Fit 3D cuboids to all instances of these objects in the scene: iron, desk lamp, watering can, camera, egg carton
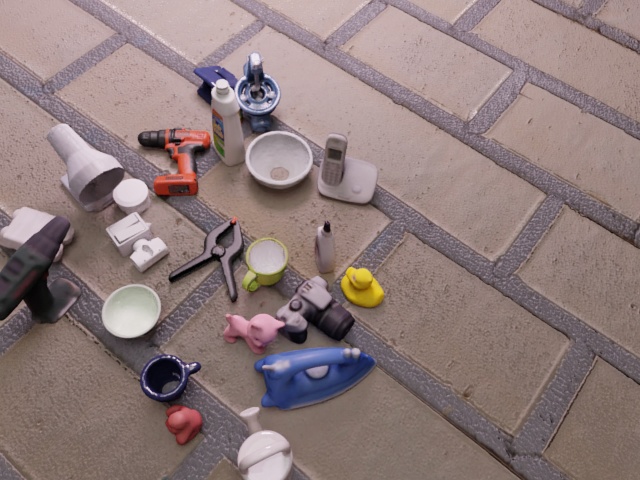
[{"bbox_3d":[-0.001,0.253,1.154,0.258,0.141,0.118,-11,61,-10],"label":"iron"},{"bbox_3d":[-0.536,-0.155,1.312,0.118,0.213,0.203,-40,69,-22],"label":"desk lamp"},{"bbox_3d":[-0.103,0.393,1.037,0.101,0.194,0.172,-39,69,-22],"label":"watering can"},{"bbox_3d":[-0.004,0.162,1.230,0.136,0.101,0.143,36,64,16],"label":"camera"},{"bbox_3d":[-0.644,-0.012,1.307,0.150,0.069,0.107,16,60,6],"label":"egg carton"}]

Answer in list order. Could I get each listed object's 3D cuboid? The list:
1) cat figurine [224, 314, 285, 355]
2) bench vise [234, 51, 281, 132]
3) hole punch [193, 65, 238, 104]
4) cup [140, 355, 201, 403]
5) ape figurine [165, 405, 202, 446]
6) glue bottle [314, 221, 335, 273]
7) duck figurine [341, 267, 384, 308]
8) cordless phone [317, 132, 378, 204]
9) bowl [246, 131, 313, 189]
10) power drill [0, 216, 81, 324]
[{"bbox_3d":[-0.140,0.185,1.198,0.127,0.118,0.067,19,61,7],"label":"cat figurine"},{"bbox_3d":[-0.178,-0.417,1.482,0.122,0.220,0.207,-24,64,-16],"label":"bench vise"},{"bbox_3d":[-0.278,-0.432,1.559,0.108,0.091,0.101,40,66,18],"label":"hole punch"},{"bbox_3d":[-0.291,0.281,1.146,0.118,0.095,0.091,-19,63,-14],"label":"cup"},{"bbox_3d":[-0.269,0.354,1.108,0.076,0.092,0.077,-5,60,-6],"label":"ape figurine"},{"bbox_3d":[0.012,0.005,1.279,0.037,0.173,0.078,-13,62,-10],"label":"glue bottle"},{"bbox_3d":[0.098,0.099,1.281,0.104,0.086,0.078,32,63,14],"label":"duck figurine"},{"bbox_3d":[0.070,-0.177,1.380,0.147,0.185,0.094,11,60,3],"label":"cordless phone"},{"bbox_3d":[-0.102,-0.188,1.439,0.167,0.075,0.167,2,60,-3],"label":"bowl"},{"bbox_3d":[-0.575,0.080,1.178,0.075,0.208,0.230,28,62,13],"label":"power drill"}]
